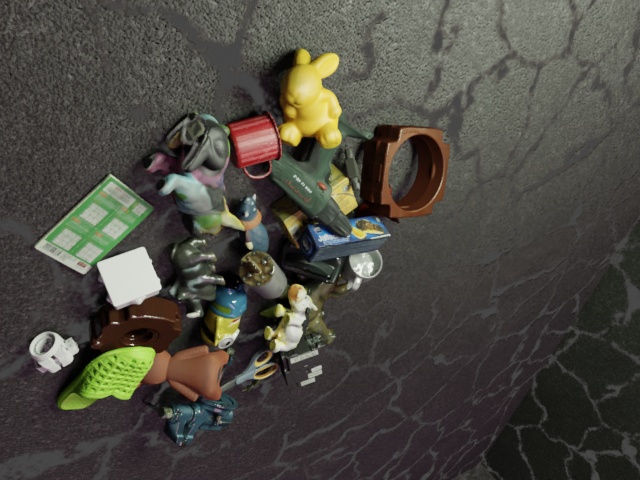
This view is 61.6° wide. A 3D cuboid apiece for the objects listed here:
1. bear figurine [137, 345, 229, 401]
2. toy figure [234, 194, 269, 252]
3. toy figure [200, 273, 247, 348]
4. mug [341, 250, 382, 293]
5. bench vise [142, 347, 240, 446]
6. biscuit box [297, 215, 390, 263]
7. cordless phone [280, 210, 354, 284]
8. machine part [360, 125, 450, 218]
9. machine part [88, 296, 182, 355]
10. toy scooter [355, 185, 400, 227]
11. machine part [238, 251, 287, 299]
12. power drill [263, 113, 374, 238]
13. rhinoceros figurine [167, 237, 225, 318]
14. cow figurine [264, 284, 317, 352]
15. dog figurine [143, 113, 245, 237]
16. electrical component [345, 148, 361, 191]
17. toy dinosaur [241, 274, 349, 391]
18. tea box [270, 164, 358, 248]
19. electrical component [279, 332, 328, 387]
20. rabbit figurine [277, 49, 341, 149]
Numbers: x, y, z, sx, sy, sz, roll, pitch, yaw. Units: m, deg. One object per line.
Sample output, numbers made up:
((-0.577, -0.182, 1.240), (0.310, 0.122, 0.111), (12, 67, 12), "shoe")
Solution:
((-0.315, 0.288, 1.189), (0.196, 0.120, 0.132), (6, 166, 2), "bear figurine")
((-0.144, -0.030, 1.103), (0.058, 0.064, 0.154), (-14, 136, -1), "toy figure")
((-0.213, 0.158, 1.201), (0.082, 0.089, 0.180), (-6, 120, -40), "toy figure")
((0.088, 0.074, 1.255), (0.081, 0.109, 0.107), (18, 158, -9), "mug")
((-0.282, 0.373, 1.312), (0.223, 0.129, 0.240), (26, 86, -39), "bench vise")
((0.052, -0.004, 1.159), (0.202, 0.059, 0.062), (-9, 151, -36), "biscuit box")
((-0.003, -0.004, 1.232), (0.088, 0.147, 0.184), (92, 16, -76), "cordless phone")
((0.189, -0.154, 1.204), (0.201, 0.087, 0.200), (-6, 107, -34), "machine part")
((-0.367, 0.178, 1.073), (0.179, 0.056, 0.179), (-14, 145, -10), "machine part")
((0.134, -0.046, 1.304), (0.135, 0.075, 0.184), (26, 97, -46), "toy scooter")
((-0.120, 0.079, 1.159), (0.079, 0.079, 0.243), (-38, 164, -6), "machine part")
((0.018, -0.142, 1.074), (0.232, 0.086, 0.207), (32, 98, -17), "power drill")
((-0.258, 0.083, 1.102), (0.112, 0.073, 0.190), (-23, 136, -24), "rhinoceros figurine")
((-0.054, 0.179, 1.234), (0.098, 0.068, 0.167), (11, 116, -38), "cow figurine")
((-0.198, -0.099, 0.969), (0.191, 0.109, 0.219), (-47, 144, 0), "dog figurine")
((0.071, -0.146, 1.150), (0.021, 0.094, 0.063), (-14, 167, 10), "electrical component")
((-0.051, 0.192, 1.350), (0.198, 0.105, 0.471), (15, 105, -37), "toy dinosaur")
((-0.012, -0.074, 1.167), (0.170, 0.068, 0.098), (-35, 139, -11), "tea box")
((-0.042, 0.301, 1.330), (0.115, 0.058, 0.134), (-14, 129, -13), "electrical component")
((-0.016, -0.252, 0.937), (0.173, 0.122, 0.162), (34, 71, -75), "rabbit figurine")
